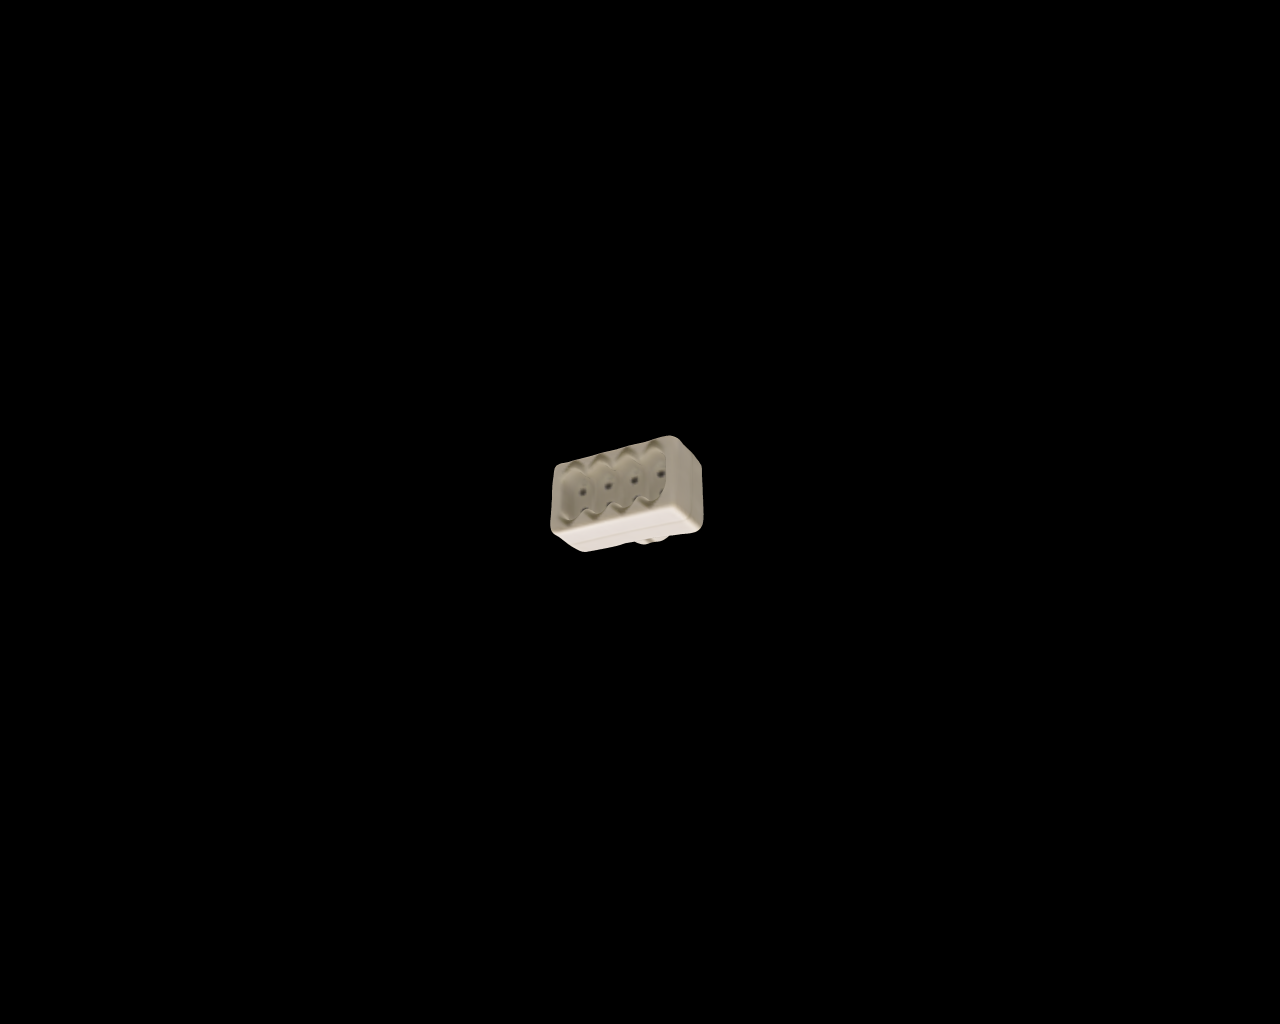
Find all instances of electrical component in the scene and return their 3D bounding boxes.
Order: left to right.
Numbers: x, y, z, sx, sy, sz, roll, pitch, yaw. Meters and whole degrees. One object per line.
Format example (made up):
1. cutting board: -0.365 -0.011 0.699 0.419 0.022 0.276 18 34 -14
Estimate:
1. electrical component: 0.001 -0.003 0.650 0.083 0.047 0.075 -12 -27 25
